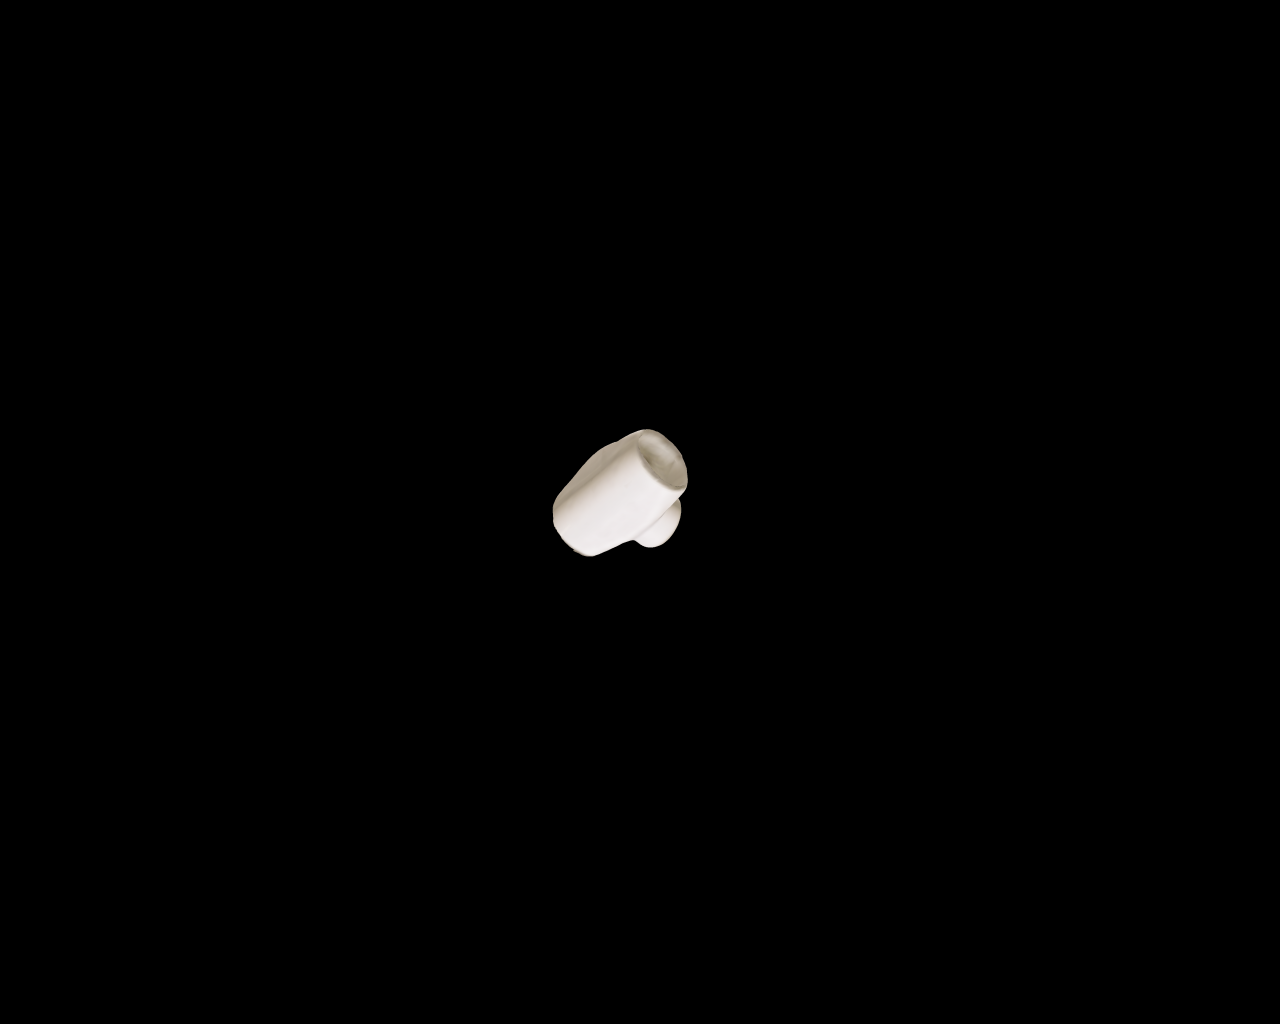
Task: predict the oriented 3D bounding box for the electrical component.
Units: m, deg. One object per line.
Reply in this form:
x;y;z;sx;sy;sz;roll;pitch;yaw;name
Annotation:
0.001;-0.003;0.650;0.079;0.044;0.077;33;-54;-29;electrical component
